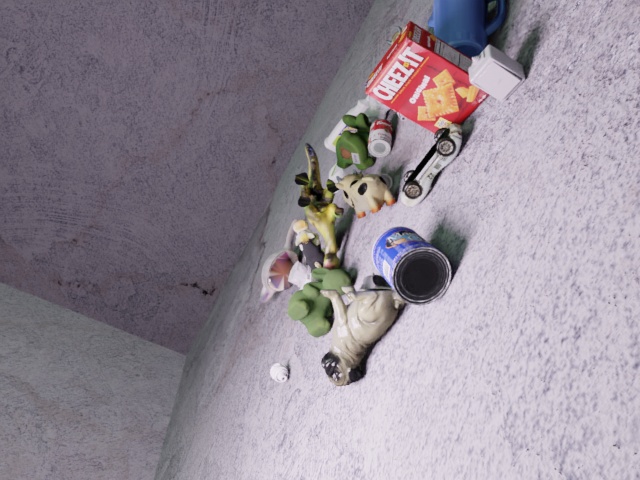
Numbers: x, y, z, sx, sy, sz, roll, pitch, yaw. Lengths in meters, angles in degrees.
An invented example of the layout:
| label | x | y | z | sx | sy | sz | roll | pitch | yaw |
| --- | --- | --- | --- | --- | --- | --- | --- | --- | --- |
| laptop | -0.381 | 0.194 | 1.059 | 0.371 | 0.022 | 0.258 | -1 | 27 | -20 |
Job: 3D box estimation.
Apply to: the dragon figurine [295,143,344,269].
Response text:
| label | x | y | z | sx | sy | sz | roll | pitch | yaw |
| --- | --- | --- | --- | --- | --- | --- | --- | --- | --- |
| dragon figurine | 0.005 | -0.075 | 1.499 | 0.237 | 0.122 | 0.420 | 81 | -179 | -47 |

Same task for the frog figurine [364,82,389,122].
| label | x | y | z | sx | sy | sz | roll | pitch | yaw |
| --- | --- | --- | --- | --- | --- | --- | --- | --- | --- |
| frog figurine | 0.200 | -0.441 | 1.681 | 0.138 | 0.123 | 0.158 | -166 | 66 | -68 |

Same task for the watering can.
| label | x | y | z | sx | sy | sz | roll | pitch | yaw |
| --- | --- | --- | --- | --- | --- | --- | --- | --- | --- |
| watering can | -0.137 | 0.072 | 1.907 | 0.351 | 0.103 | 0.223 | -67 | 15 | -10 |
